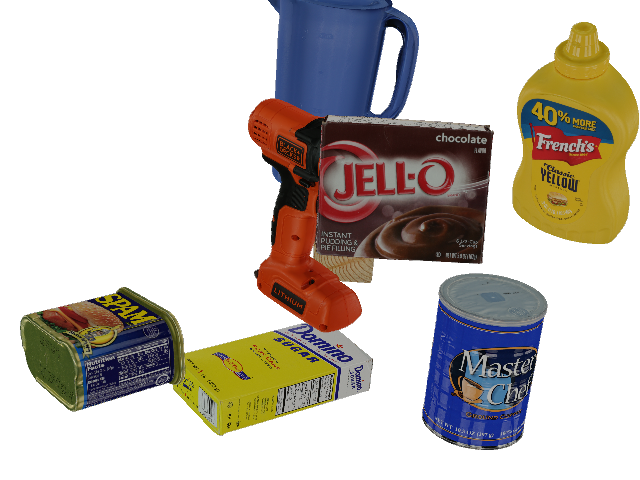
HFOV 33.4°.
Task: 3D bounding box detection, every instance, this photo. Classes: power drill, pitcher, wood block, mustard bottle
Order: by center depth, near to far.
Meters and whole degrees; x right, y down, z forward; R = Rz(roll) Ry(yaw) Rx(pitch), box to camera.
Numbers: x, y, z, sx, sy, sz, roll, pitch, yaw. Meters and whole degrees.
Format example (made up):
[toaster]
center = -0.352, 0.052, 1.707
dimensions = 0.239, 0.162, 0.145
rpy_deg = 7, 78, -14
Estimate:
[mustard bottle]
center = 0.206, -0.088, 0.859
dimensions = 0.096, 0.191, 0.058
rpy_deg = 24, 50, 30
[power drill]
center = 0.006, -0.016, 0.938
dimensions = 0.057, 0.188, 0.185
rpy_deg = -21, 39, -38
[pitcher]
center = 0.015, -0.181, 1.286
dimensions = 0.144, 0.243, 0.149
rpy_deg = -7, 29, -26
[wood block]
center = 0.039, -0.022, 1.647
dimensions = 0.091, 0.090, 0.206
rpy_deg = 4, 25, 1

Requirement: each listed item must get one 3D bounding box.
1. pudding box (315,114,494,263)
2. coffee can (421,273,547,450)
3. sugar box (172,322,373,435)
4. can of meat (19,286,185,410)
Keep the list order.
[pudding box]
center = 0.055, -0.035, 0.708
dimensions = 0.113, 0.090, 0.039
rpy_deg = 3, 17, 1
[coffee can]
center = 0.158, 0.116, 1.038
dimensions = 0.103, 0.140, 0.103
rpy_deg = 5, 23, -2
[sugar box]
center = -0.046, 0.130, 1.046
dimensions = 0.175, 0.048, 0.093
rpy_deg = -15, 32, -32
[can of meat]
center = -0.161, 0.078, 0.780
dimensions = 0.083, 0.057, 0.102
rpy_deg = -14, 22, -35
